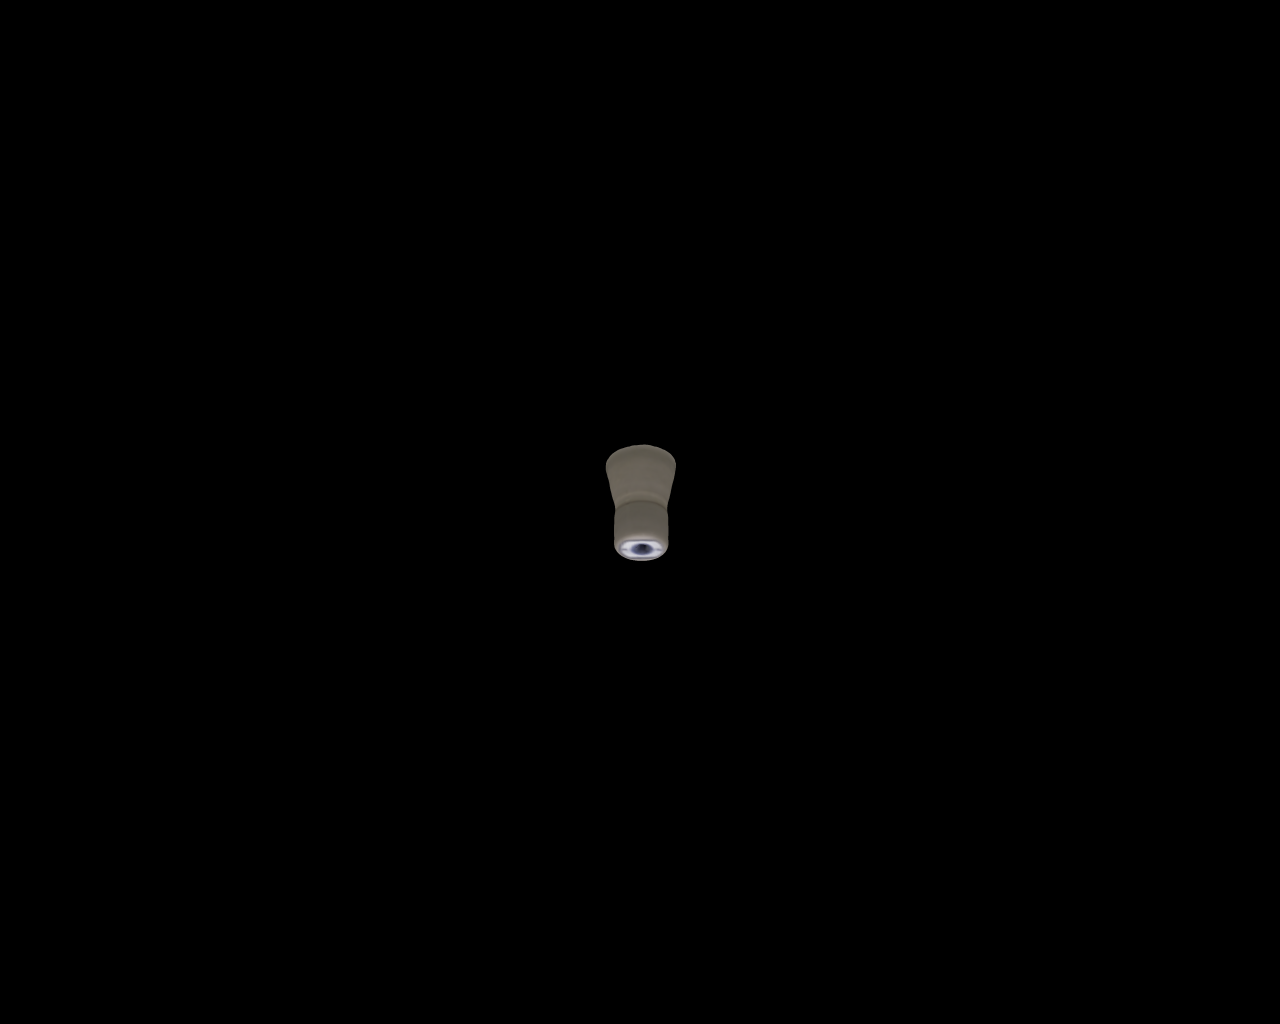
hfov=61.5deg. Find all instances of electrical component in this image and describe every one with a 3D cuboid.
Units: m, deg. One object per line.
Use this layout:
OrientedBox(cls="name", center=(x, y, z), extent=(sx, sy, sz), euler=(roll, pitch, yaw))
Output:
OrientedBox(cls="electrical component", center=(0.001, -0.003, 0.650), extent=(0.044, 0.065, 0.044), euler=(0, -32, 0))
